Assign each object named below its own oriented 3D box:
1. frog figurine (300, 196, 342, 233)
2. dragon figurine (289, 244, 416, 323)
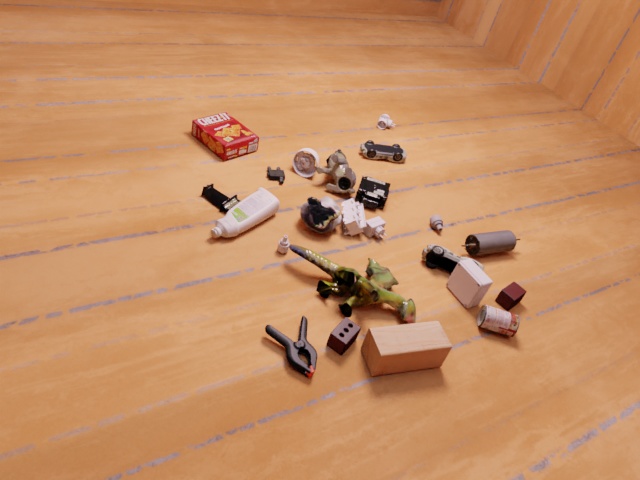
[{"bbox_3d":[0.005,-0.086,1.718,0.137,0.122,0.160,8,3,2],"label":"frog figurine"},{"bbox_3d":[0.117,0.112,1.526,0.415,0.120,0.244,41,28,25],"label":"dragon figurine"}]
